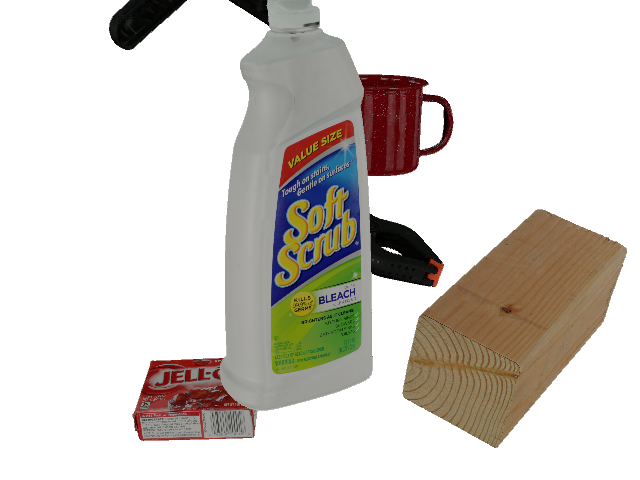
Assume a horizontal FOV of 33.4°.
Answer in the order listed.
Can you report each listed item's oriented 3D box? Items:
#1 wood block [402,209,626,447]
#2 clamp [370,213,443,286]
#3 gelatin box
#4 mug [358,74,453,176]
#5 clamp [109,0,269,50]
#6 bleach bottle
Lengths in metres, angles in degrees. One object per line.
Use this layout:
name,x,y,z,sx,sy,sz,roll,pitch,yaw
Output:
wood block,0.165,0.065,0.891,0.091,0.090,0.205,27,39,26
clamp,0.045,-0.002,1.264,0.210,0.036,0.164,33,39,24
gelatin box,-0.092,0.119,0.812,0.089,0.030,0.073,-2,25,4
mug,0.063,-0.106,0.976,0.117,0.081,0.093,1,15,0
clamp,-0.074,-0.189,0.754,0.120,0.039,0.171,3,45,4
bleach bottle,-0.019,-0.025,0.667,0.102,0.251,0.068,-12,22,-25
